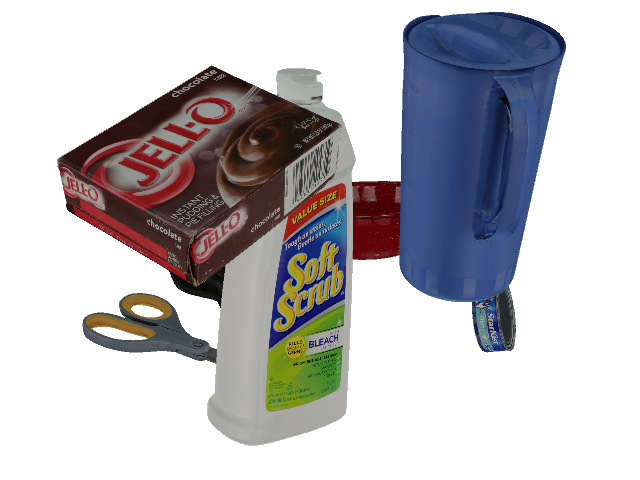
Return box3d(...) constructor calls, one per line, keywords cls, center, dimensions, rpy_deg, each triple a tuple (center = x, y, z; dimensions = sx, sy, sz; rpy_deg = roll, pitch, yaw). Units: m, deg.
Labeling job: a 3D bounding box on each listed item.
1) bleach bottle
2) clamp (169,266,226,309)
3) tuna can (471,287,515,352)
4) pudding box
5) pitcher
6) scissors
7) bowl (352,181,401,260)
box3d(cls="bleach bottle", center=(-0.025, 0.009, 0.737), dimensions=(0.102, 0.251, 0.068), rpy_deg=(-10, 21, -35))
box3d(cls="clamp", center=(-0.104, 0.052, 1.198), dimensions=(0.210, 0.036, 0.164), rpy_deg=(19, 24, 29))
box3d(cls="tuna can", center=(0.208, 0.091, 1.281), dimensions=(0.034, 0.086, 0.086), rpy_deg=(-7, -3, 22))
box3d(cls="pudding box", center=(-0.058, -0.036, 0.531), dimensions=(0.090, 0.039, 0.113), rpy_deg=(28, 46, 27))
box3d(cls="pitcher", center=(0.132, -0.064, 0.926), dimensions=(0.145, 0.243, 0.149), rpy_deg=(19, 36, 25))
box3d(cls="scissors", center=(-0.113, 0.087, 0.968), dimensions=(0.202, 0.016, 0.096), rpy_deg=(10, 28, 5))
box3d(cls="bowl", center=(0.048, -0.018, 1.085), dimensions=(0.162, 0.055, 0.162), rpy_deg=(-3, 14, 1))
